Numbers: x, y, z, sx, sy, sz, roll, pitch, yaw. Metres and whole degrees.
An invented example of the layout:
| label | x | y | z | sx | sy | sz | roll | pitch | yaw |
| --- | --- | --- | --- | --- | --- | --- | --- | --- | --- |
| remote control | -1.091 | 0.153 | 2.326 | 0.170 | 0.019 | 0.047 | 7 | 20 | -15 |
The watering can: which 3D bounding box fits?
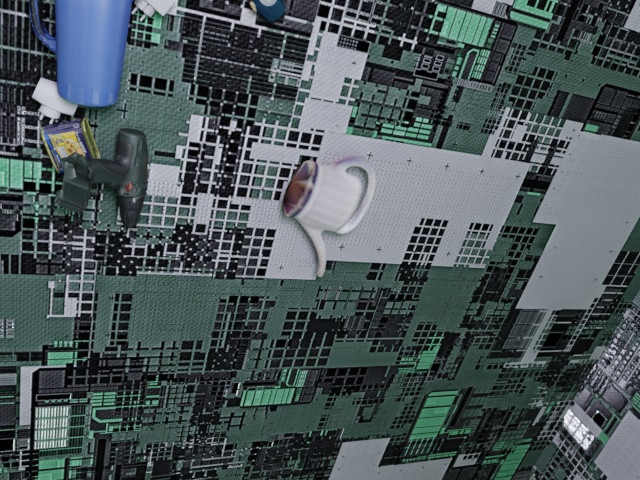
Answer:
| label | x | y | z | sx | sy | sz | roll | pitch | yaw |
| --- | --- | --- | --- | --- | --- | --- | --- | --- | --- |
| watering can | 0.004 | -0.065 | 1.299 | 0.223 | 0.343 | 0.106 | 19 | 20 | -28 |
